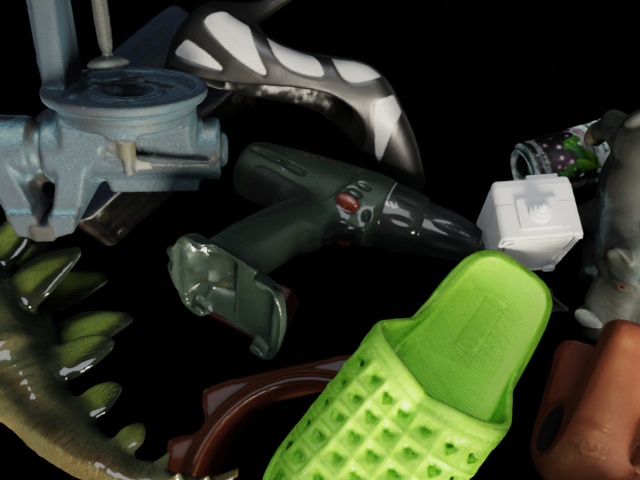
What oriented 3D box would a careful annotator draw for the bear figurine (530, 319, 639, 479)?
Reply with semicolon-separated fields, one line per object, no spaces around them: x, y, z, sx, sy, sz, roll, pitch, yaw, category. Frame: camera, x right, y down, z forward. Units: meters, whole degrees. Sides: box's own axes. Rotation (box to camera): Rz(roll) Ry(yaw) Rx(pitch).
0.256;0.159;0.368;0.196;0.120;0.132;24;71;12;bear figurine

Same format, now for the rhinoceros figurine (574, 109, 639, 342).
0.247;-0.009;0.422;0.073;0.112;0.190;6;105;-1;rhinoceros figurine

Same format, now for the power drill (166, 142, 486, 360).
-0.001;-0.001;0.437;0.232;0.085;0.207;27;48;21;power drill

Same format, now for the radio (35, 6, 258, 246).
-0.180;-0.113;0.539;0.131;0.073;0.229;42;81;17;radio

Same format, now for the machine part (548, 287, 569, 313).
0.137;0.079;0.452;0.139;0.039;0.084;-34;65;-5;machine part

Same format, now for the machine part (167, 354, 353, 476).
-0.004;0.195;0.400;0.201;0.087;0.201;-12;71;1;machine part

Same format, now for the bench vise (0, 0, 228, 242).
-0.183;-0.121;0.401;0.224;0.240;0.129;4;30;-1;bench vise

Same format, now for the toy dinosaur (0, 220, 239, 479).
-0.270;0.079;0.436;0.472;0.105;0.198;35;68;25;toy dinosaur

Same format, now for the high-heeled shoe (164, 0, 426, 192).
-0.018;-0.112;0.485;0.145;0.086;0.248;-37;100;-2;high-heeled shoe
